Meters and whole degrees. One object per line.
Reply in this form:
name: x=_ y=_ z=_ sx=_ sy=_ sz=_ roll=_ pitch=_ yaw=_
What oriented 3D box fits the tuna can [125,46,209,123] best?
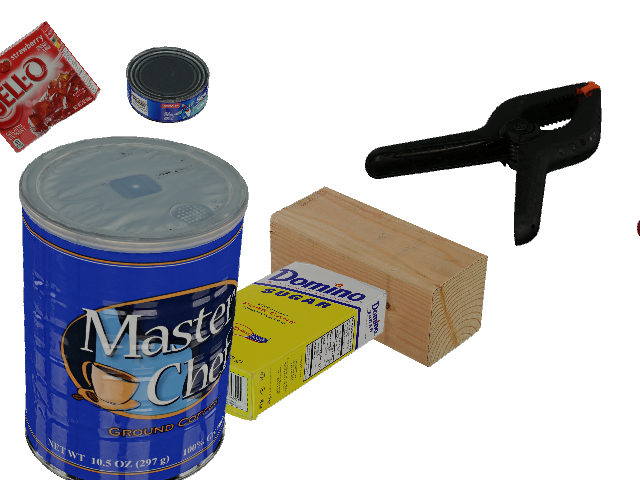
tuna can: x=-0.159 y=-0.162 z=1.113 sx=0.086 sy=0.086 sz=0.034 roll=0 pitch=-41 yaw=-8

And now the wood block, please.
wood block: x=0.053 y=0.032 z=1.069 sx=0.206 sy=0.091 sz=0.090 roll=26 pitch=39 yaw=35

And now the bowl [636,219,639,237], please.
bowl: x=0.421 y=0.016 z=1.147 sx=0.162 sy=0.055 sz=0.162 roll=-1 pitch=25 yaw=0

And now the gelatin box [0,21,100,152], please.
gelatin box: x=-0.242 y=-0.127 z=0.892 sx=0.089 sy=0.073 sz=0.030 roll=-31 pitch=22 yaw=13

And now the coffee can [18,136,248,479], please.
coffee can: x=-0.092 y=0.034 z=0.517 sx=0.102 sy=0.140 sz=0.103 roll=6 pitch=29 yaw=-3

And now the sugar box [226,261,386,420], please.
sugar box: x=-0.034 y=0.070 z=0.815 sx=0.093 sy=0.048 sz=0.175 roll=18 pitch=30 yaw=30

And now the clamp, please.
clamp: x=0.164 y=-0.070 z=0.853 sx=0.209 sy=0.036 sz=0.165 roll=-27 pitch=41 yaw=-25
